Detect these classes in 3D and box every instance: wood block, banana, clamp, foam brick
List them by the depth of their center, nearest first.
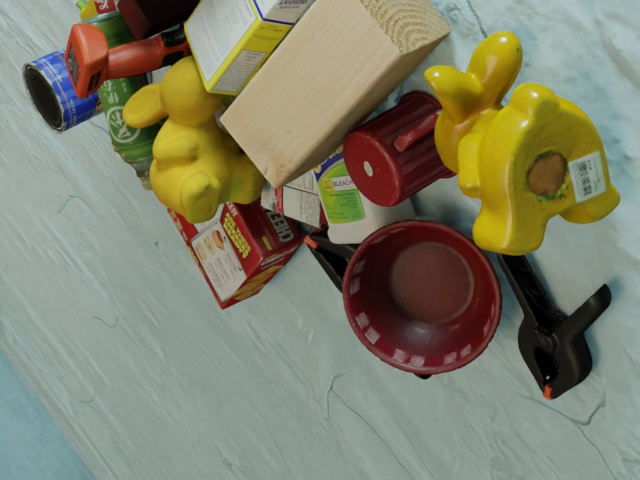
[{"bbox_3d":[0.011,-0.150,0.975,0.091,0.090,0.206,51,133,5],"label":"wood block"},{"bbox_3d":[0.223,0.084,0.985,0.120,0.039,0.171,29,146,51],"label":"clamp"},{"bbox_3d":[0.067,0.061,1.205,0.210,0.036,0.165,36,145,25],"label":"clamp"},{"bbox_3d":[-0.189,-0.276,1.253,0.053,0.078,0.051,60,151,-3],"label":"foam brick"},{"bbox_3d":[-0.294,-0.329,1.412,0.069,0.037,0.198,56,152,2],"label":"banana"}]

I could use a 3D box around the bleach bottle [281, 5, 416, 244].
[{"bbox_3d":[0.014,-0.122,1.095,0.103,0.068,0.251,-3,113,53],"label":"bleach bottle"}]

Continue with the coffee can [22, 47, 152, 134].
[{"bbox_3d":[-0.314,-0.218,1.442,0.103,0.140,0.103,39,146,32],"label":"coffee can"}]

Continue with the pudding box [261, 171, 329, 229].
[{"bbox_3d":[-0.021,-0.070,1.202,0.114,0.039,0.090,20,115,45],"label":"pudding box"}]

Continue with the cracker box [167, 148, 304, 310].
[{"bbox_3d":[-0.112,-0.021,1.372,0.164,0.072,0.214,61,153,10],"label":"cracker box"}]

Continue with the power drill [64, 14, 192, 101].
[{"bbox_3d":[-0.181,-0.220,1.183,0.057,0.187,0.185,70,156,11],"label":"power drill"}]

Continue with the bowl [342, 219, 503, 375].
[{"bbox_3d":[0.106,0.051,1.075,0.162,0.055,0.162,5,107,17],"label":"bowl"}]

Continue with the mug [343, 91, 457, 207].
[{"bbox_3d":[0.081,-0.087,1.001,0.093,0.081,0.117,57,152,2],"label":"mug"}]

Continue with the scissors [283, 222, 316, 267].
[{"bbox_3d":[-0.009,0.002,1.299,0.096,0.016,0.202,45,149,24],"label":"scissors"}]

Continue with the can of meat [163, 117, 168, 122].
[{"bbox_3d":[-0.162,-0.148,1.357,0.084,0.057,0.102,56,152,1],"label":"can of meat"}]

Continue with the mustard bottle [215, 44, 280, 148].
[{"bbox_3d":[-0.076,-0.172,1.192,0.096,0.058,0.192,59,152,-3],"label":"mustard bottle"}]

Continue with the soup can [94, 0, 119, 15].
[{"bbox_3d":[-0.253,-0.335,1.309,0.069,0.068,0.102,29,140,43],"label":"soup can"}]

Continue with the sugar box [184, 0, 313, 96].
[{"bbox_3d":[-0.067,-0.233,1.054,0.177,0.048,0.093,-42,59,39],"label":"sugar box"}]
